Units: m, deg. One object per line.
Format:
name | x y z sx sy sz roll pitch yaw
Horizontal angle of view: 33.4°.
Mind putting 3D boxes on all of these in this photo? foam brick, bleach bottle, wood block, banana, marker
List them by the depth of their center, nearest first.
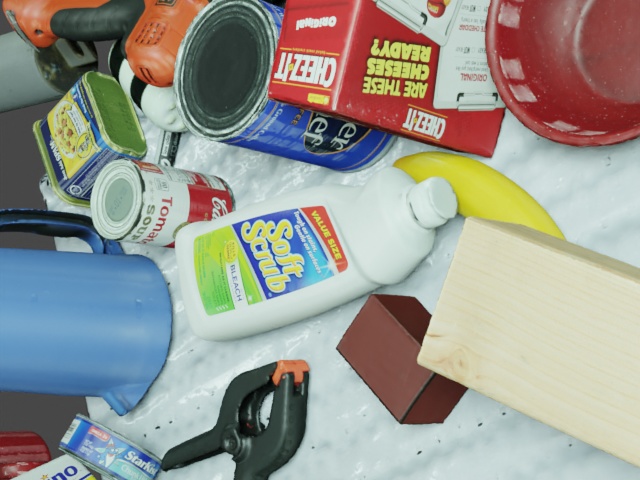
wood block | 0.171 0.065 0.577 0.206 0.090 0.091 23 100 31
banana | 0.114 -0.006 0.700 0.070 0.037 0.198 -51 54 24
foam brick | 0.059 0.080 0.727 0.078 0.052 0.051 48 116 36
bleach bottle | -0.005 0.001 0.773 0.251 0.067 0.102 -24 71 44
marker | -0.143 -0.055 0.954 0.020 0.020 0.121 17 95 42

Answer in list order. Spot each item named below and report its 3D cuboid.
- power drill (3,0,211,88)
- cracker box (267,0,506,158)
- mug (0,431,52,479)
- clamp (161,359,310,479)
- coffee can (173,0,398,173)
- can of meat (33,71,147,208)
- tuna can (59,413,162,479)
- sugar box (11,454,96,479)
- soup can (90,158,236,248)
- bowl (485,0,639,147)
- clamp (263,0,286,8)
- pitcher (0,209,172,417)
power drill | -0.152 -0.212 0.868 0.188 0.057 0.184 11 62 30
cracker box | 0.064 -0.174 0.684 0.072 0.163 0.214 18 96 45
mug | -0.303 0.222 1.018 0.117 0.081 0.093 -20 71 39
clamp | -0.054 0.169 0.830 0.120 0.039 0.172 51 121 24
coffee can | -0.019 -0.109 0.766 0.103 0.140 0.103 -7 79 41
can of meat | -0.214 -0.095 1.000 0.084 0.057 0.102 -40 60 29
tuna can | -0.177 0.182 0.903 0.086 0.086 0.033 12 66 43
sugar box | -0.212 0.255 0.908 0.176 0.093 0.048 31 134 45
soup can | -0.129 -0.027 0.881 0.069 0.102 0.068 -7 80 41
bowl | 0.182 -0.131 0.644 0.162 0.055 0.162 -7 79 42
clamp | -0.003 -0.220 0.801 0.036 0.164 0.210 52 143 8
pitcher | -0.259 0.056 0.893 0.149 0.242 0.145 31 107 47
